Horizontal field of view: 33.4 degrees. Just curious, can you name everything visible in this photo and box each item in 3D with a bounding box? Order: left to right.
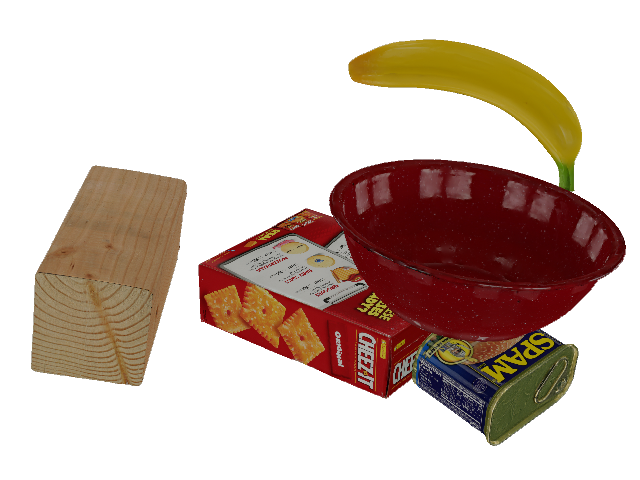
[{"bbox_3d":[-0.173,0.022,0.903,0.090,0.091,0.206,9,26,-4],"label":"wood block"},{"bbox_3d":[0.019,0.052,0.987,0.214,0.072,0.163,19,31,33],"label":"cracker box"},{"bbox_3d":[0.082,0.010,0.592,0.162,0.055,0.162,6,25,-3],"label":"bowl"},{"bbox_3d":[0.121,-0.109,0.798,0.197,0.069,0.037,27,0,-4],"label":"banana"},{"bbox_3d":[0.134,0.098,0.827,0.101,0.057,0.084,-27,44,-32],"label":"can of meat"}]
